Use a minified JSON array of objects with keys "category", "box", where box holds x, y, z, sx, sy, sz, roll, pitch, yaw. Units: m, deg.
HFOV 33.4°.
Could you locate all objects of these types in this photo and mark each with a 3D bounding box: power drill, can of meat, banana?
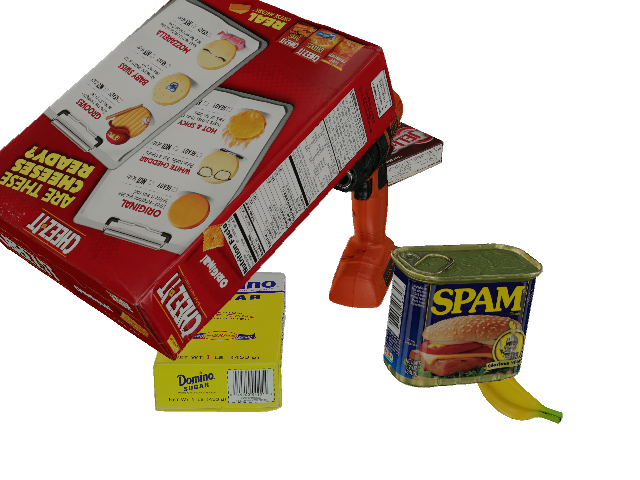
[{"category":"power drill","box":[0.040,-0.034,1.000,0.057,0.188,0.184,9,29,13]},{"category":"can of meat","box":[0.096,0.052,0.742,0.102,0.084,0.057,-1,21,-19]},{"category":"banana","box":[0.200,0.142,1.173,0.069,0.037,0.198,11,27,-15]}]

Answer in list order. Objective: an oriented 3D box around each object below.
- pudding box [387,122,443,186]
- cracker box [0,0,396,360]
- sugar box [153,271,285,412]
[{"category":"pudding box","box":[0.095,-0.117,1.436,0.113,0.039,0.090,-27,39,-32]},{"category":"cracker box","box":[-0.082,-0.053,0.652,0.164,0.213,0.072,28,-24,33]},{"category":"sugar box","box":[-0.075,0.074,0.846,0.093,0.048,0.176,0,23,-1]}]
